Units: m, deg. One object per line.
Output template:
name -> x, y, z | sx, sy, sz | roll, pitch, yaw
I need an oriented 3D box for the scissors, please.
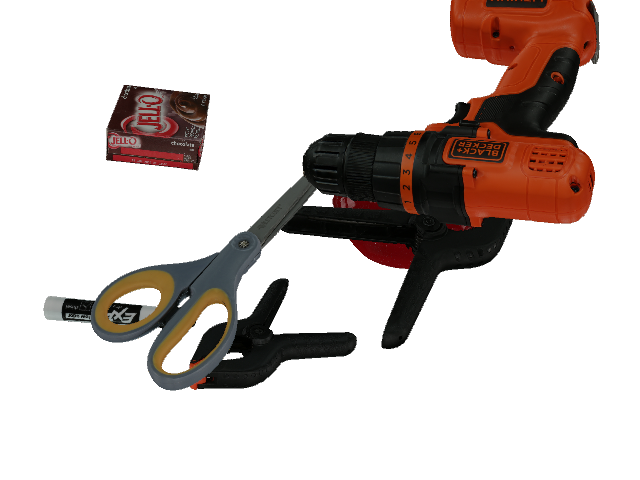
scissors -> -0.068, 0.007, 0.656 | 0.096, 0.201, 0.016 | 12, -42, 14

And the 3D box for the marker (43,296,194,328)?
marker -> -0.156, 0.058, 0.833 | 0.121, 0.020, 0.020 | 4, 1, 11

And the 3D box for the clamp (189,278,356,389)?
clamp -> -0.063, 0.094, 1.057 | 0.171, 0.039, 0.120 | -15, 37, -30

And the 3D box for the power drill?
power drill -> 0.098, -0.090, 0.699 | 0.185, 0.187, 0.057 | 8, -37, 22

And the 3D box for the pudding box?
pudding box -> -0.158, -0.112, 1.049 | 0.090, 0.039, 0.113 | 7, 28, -5

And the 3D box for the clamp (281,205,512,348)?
clamp -> 0.090, 0.005, 0.901 | 0.209, 0.036, 0.165 | -17, 51, -21

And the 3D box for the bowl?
bowl -> 0.090, -0.013, 1.183 | 0.162, 0.055, 0.162 | 5, 25, -3
